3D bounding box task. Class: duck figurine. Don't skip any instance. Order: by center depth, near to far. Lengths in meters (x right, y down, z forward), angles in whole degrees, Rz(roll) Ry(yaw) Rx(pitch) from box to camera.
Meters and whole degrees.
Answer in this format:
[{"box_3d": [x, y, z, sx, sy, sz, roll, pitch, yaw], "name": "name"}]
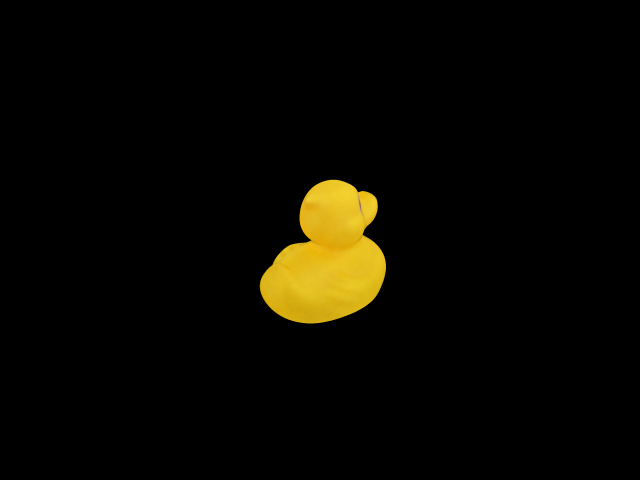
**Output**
[{"box_3d": [0.004, 0.001, 0.400, 0.105, 0.086, 0.077, -27, 41, -35], "name": "duck figurine"}]
